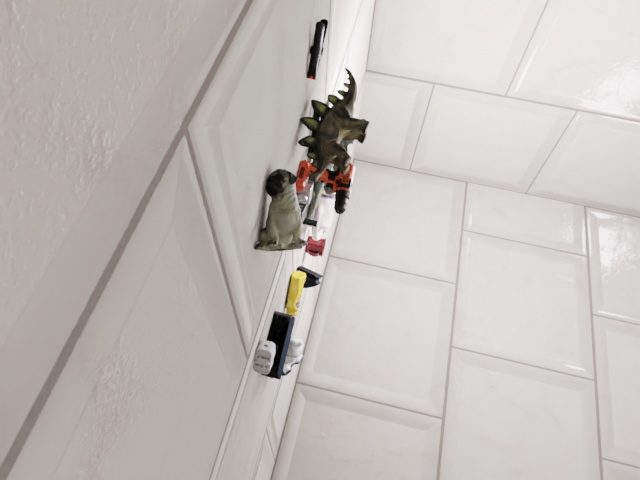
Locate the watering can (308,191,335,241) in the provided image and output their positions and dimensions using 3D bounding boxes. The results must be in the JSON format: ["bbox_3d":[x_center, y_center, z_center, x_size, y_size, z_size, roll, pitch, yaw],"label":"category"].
[{"bbox_3d":[0.007,-0.112,2.231,0.104,0.224,0.349,11,5,6],"label":"watering can"}]

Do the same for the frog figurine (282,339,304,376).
[{"bbox_3d":[-0.126,0.424,1.980,0.138,0.155,0.125,-20,47,-21],"label":"frog figurine"}]
